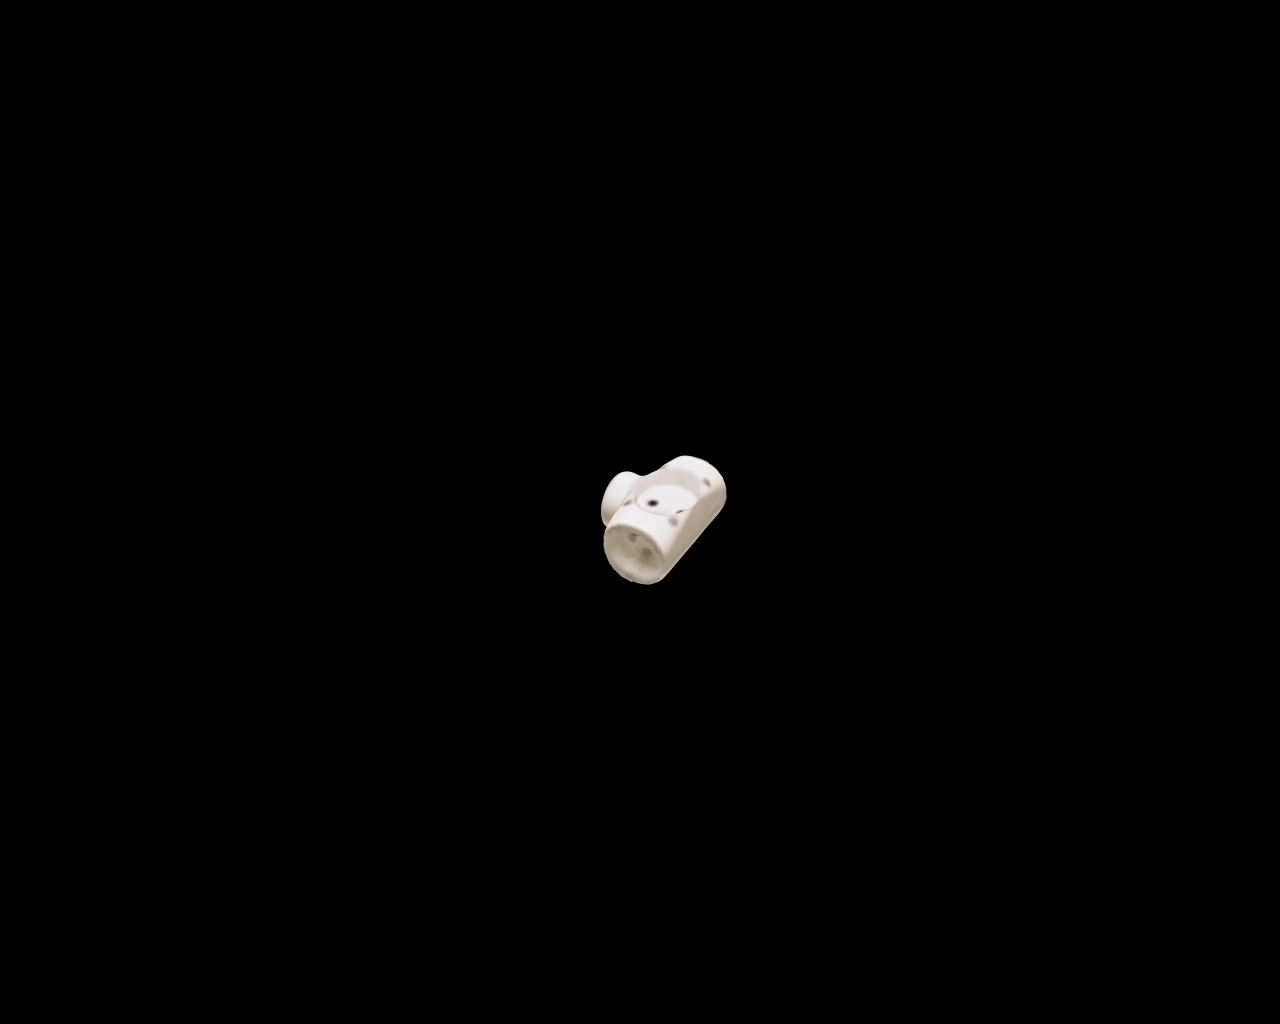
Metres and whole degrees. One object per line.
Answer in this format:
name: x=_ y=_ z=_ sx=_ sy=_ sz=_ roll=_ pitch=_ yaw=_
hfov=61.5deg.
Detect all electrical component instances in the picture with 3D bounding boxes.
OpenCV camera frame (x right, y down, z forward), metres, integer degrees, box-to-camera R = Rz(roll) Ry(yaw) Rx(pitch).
electrical component: x=0.001 y=-0.003 z=0.650 sx=0.079 sy=0.044 sz=0.077 roll=22 pitch=45 yaw=23
